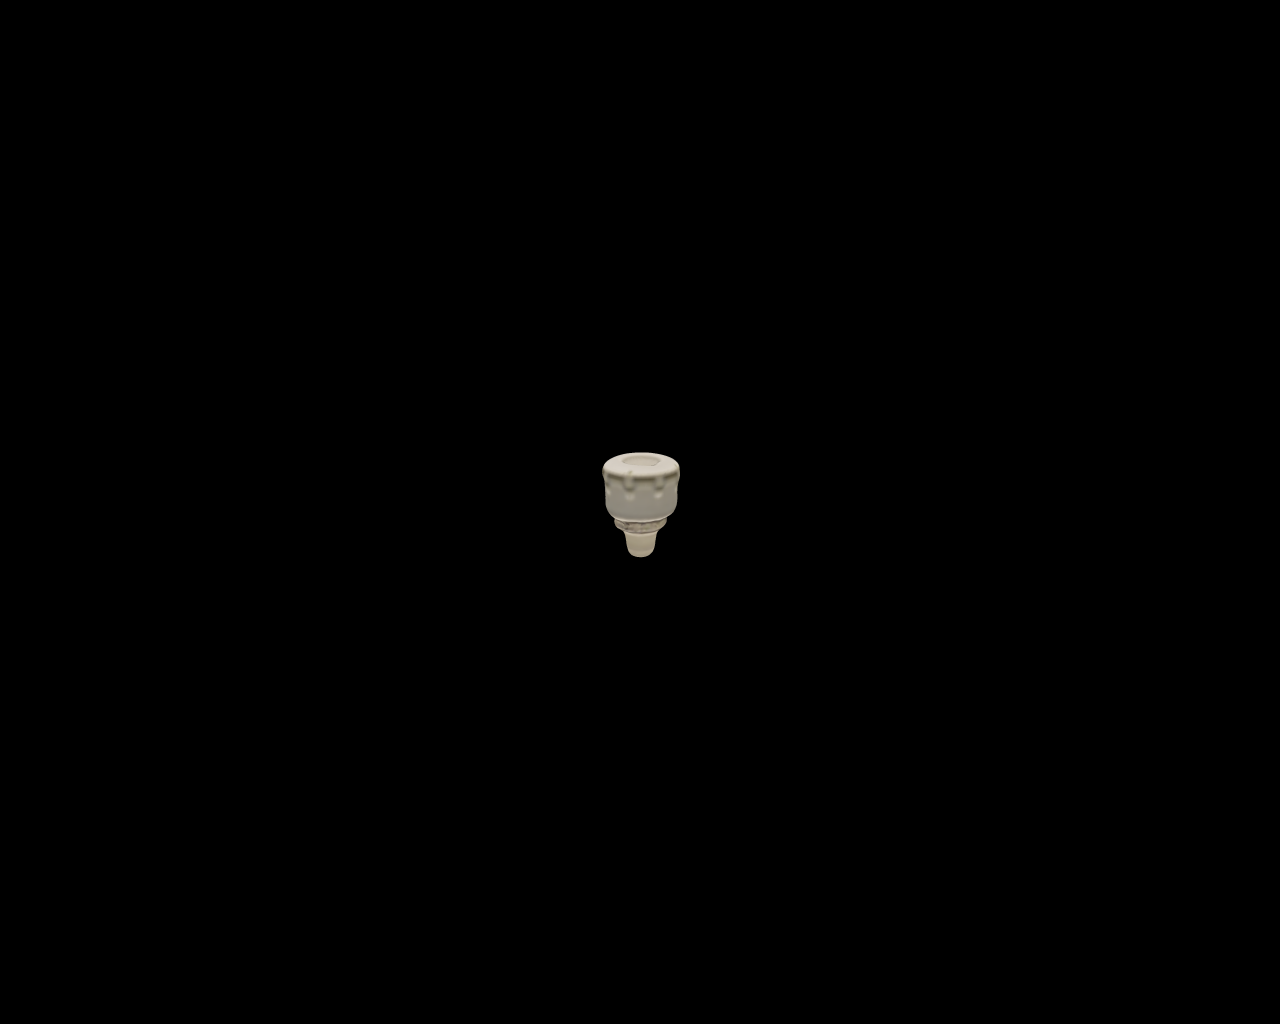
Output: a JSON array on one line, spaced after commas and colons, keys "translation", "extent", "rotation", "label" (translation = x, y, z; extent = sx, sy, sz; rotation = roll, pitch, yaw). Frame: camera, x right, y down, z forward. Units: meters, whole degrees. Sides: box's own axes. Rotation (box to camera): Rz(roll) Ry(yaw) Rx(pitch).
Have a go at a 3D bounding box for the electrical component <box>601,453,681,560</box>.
[{"translation": [0.001, -0.003, 0.650], "extent": [0.048, 0.062, 0.048], "rotation": [0, 17, 0], "label": "electrical component"}]
